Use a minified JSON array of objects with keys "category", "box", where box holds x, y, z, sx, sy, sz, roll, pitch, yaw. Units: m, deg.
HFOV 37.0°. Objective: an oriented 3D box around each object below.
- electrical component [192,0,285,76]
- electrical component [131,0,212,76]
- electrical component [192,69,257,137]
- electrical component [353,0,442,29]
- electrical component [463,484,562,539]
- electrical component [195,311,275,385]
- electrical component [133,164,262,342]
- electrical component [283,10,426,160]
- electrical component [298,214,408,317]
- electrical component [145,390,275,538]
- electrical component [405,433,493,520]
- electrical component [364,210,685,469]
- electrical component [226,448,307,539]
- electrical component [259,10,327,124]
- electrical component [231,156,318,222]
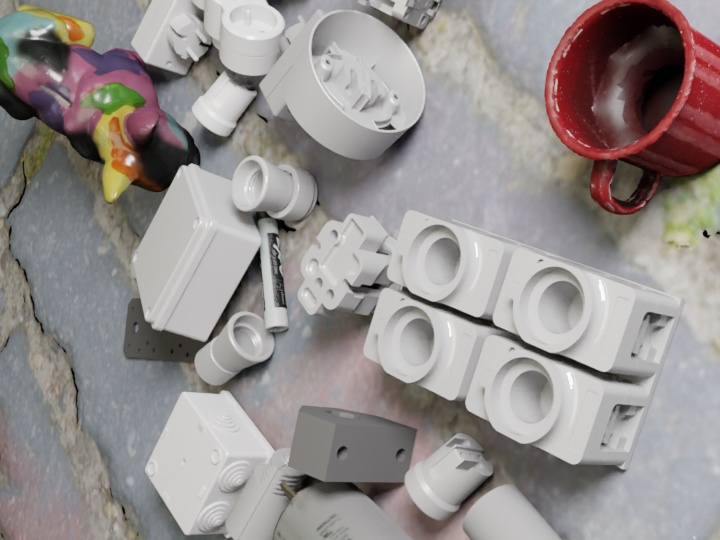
[{"category":"electrical component","box":[-0.109,-0.212,0.929,0.073,0.052,0.138,103,149,-47]},{"category":"electrical component","box":[-0.160,-0.218,0.985,0.083,0.047,0.075,-57,48,21]},{"category":"electrical component","box":[-0.117,-0.146,0.933,0.046,0.040,0.040,-48,52,21]},{"category":"electrical component","box":[0.023,-0.206,0.783,0.064,0.081,0.042,32,106,21]},{"category":"electrical component","box":[0.102,0.172,0.644,0.081,0.043,0.043,49,116,39]},{"category":"electrical component","box":[-0.106,0.067,0.879,0.065,0.044,0.044,-37,58,40]},{"category":"electrical component","box":[-0.138,-0.015,0.899,0.108,0.056,0.108,-59,31,20]},{"category":"electrical component","box":[-0.004,-0.131,0.776,0.064,0.099,0.099,-47,52,36]},{"category":"electrical component","box":[0.000,0.000,0.772,0.078,0.057,0.058,-56,49,22]},{"category":"electrical component","box":[-0.125,0.156,0.874,0.100,0.048,0.099,44,114,42]},{"category":"electrical component","box":[0.058,0.134,0.700,0.046,0.040,0.040,-46,53,22]},{"category":"electrical component","box":[0.091,0.037,0.670,0.186,0.060,0.105,23,99,45]},{"category":"electrical component","box":[-0.065,0.168,0.814,0.043,0.043,0.081,45,113,41]},{"category":"electrical component","box":[-0.041,-0.170,0.854,0.083,0.047,0.075,-47,53,29]},{"category":"electrical component","box":[-0.068,-0.064,0.855,0.045,0.055,0.045,-11,74,44]}]
